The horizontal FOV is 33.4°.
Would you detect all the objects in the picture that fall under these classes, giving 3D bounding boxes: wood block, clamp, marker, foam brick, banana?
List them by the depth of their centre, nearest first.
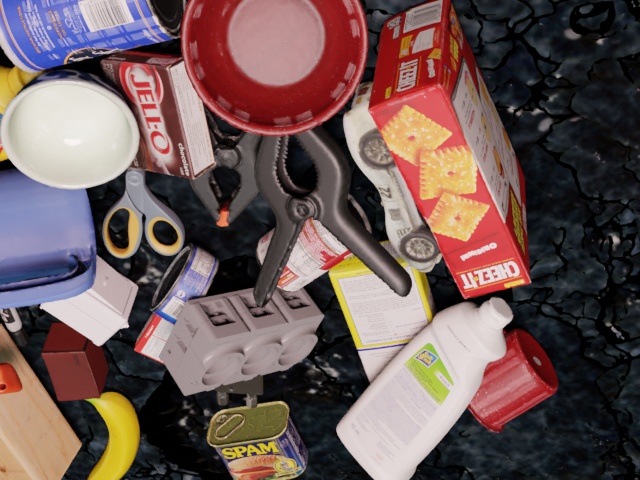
[{"bbox_3d":[-0.018,-0.028,1.012,0.165,0.036,0.210,-13,106,25],"label":"clamp"},{"bbox_3d":[-0.079,-0.092,1.033,0.120,0.039,0.171,3,126,11],"label":"clamp"},{"bbox_3d":[-0.354,0.075,1.204,0.020,0.020,0.121,-5,127,10],"label":"marker"},{"bbox_3d":[-0.280,0.139,1.225,0.053,0.051,0.078,-3,127,5],"label":"foam brick"},{"bbox_3d":[-0.379,0.202,1.250,0.091,0.090,0.206,-3,128,26],"label":"wood block"},{"bbox_3d":[-0.257,0.247,1.316,0.069,0.037,0.198,8,129,0],"label":"banana"}]

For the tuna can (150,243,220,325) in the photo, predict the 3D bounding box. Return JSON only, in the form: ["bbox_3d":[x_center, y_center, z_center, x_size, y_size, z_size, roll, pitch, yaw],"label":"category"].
[{"bbox_3d":[-0.142,0.046,1.117,0.033,0.086,0.086,32,124,-16],"label":"tuna can"}]

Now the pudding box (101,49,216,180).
[{"bbox_3d":[-0.149,-0.118,0.989,0.090,0.039,0.113,13,127,38],"label":"pudding box"}]

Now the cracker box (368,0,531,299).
[{"bbox_3d":[0.118,-0.081,0.940,0.072,0.164,0.213,-16,124,21],"label":"cracker box"}]

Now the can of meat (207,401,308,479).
[{"bbox_3d":[-0.073,0.246,1.283,0.102,0.057,0.084,-11,128,15],"label":"can of meat"}]

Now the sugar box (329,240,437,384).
[{"bbox_3d":[0.078,0.081,1.145,0.093,0.048,0.176,-10,130,14],"label":"sugar box"}]

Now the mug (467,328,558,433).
[{"bbox_3d":[0.196,0.139,1.158,0.082,0.093,0.117,-37,80,23],"label":"mug"}]

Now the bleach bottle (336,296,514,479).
[{"bbox_3d":[0.120,0.153,1.114,0.102,0.067,0.251,47,126,12],"label":"bleach bottle"}]

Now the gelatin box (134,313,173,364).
[{"bbox_3d":[-0.153,0.111,1.203,0.089,0.030,0.073,27,124,-13],"label":"gelatin box"}]

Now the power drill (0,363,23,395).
[{"bbox_3d":[-0.362,0.072,1.122,0.184,0.057,0.187,-9,82,6],"label":"power drill"}]

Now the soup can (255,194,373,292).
[{"bbox_3d":[-0.007,0.001,1.078,0.102,0.068,0.068,-34,117,28],"label":"soup can"}]

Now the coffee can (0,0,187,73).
[{"bbox_3d":[-0.198,-0.208,0.916,0.140,0.102,0.103,-10,126,14],"label":"coffee can"}]

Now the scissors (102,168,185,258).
[{"bbox_3d":[-0.170,-0.054,1.086,0.096,0.016,0.202,17,127,-9],"label":"scissors"}]

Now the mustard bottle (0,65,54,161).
[{"bbox_3d":[-0.327,-0.115,1.030,0.192,0.058,0.096,-30,122,25],"label":"mustard bottle"}]

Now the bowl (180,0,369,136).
[{"bbox_3d":[-0.039,-0.175,0.934,0.162,0.055,0.162,0,105,-1],"label":"bowl"}]

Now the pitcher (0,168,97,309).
[{"bbox_3d":[-0.336,0.008,0.999,0.242,0.145,0.149,-11,174,-25],"label":"pitcher"}]
